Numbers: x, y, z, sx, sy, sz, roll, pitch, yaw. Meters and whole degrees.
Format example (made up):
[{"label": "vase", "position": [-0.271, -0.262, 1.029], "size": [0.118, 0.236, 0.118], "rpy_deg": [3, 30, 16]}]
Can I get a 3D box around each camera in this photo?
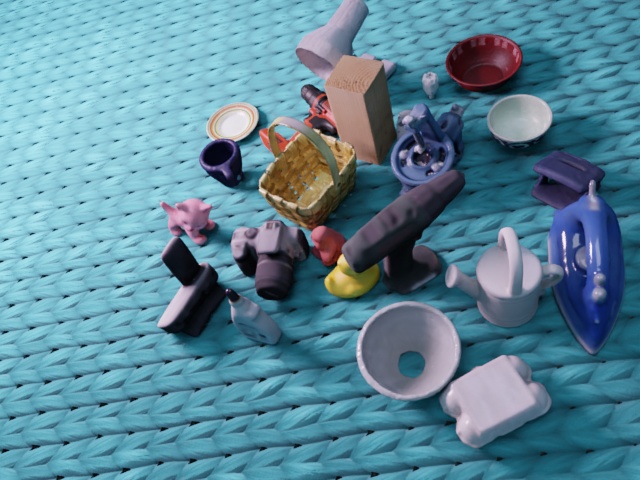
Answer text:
[{"label": "camera", "position": [-0.102, 0.039, 1.087], "size": [0.143, 0.101, 0.137], "rpy_deg": [-4, 57, 14]}]

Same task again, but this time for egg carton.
[{"label": "egg carton", "position": [0.263, 0.243, 0.870], "size": [0.150, 0.069, 0.107], "rpy_deg": [-27, 55, -3]}]

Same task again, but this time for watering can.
[{"label": "watering can", "position": [0.291, 0.058, 0.906], "size": [0.173, 0.194, 0.100], "rpy_deg": [-25, 55, -1]}]

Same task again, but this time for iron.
[{"label": "iron", "position": [0.434, 0.037, 0.911], "size": [0.118, 0.142, 0.258], "rpy_deg": [-1, 58, 16]}]

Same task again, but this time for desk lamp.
[{"label": "desk lamp", "position": [0.058, -0.410, 1.264], "size": [0.117, 0.214, 0.203], "rpy_deg": [29, 70, 30]}]

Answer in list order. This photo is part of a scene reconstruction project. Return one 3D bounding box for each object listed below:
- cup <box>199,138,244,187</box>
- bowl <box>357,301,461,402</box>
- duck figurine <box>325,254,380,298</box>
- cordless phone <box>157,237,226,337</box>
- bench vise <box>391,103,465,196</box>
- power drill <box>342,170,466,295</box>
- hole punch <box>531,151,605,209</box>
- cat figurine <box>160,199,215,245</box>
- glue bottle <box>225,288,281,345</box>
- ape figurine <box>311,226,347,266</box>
[{"label": "cup", "position": [-0.198, -0.151, 1.241], "size": [0.091, 0.095, 0.117], "rpy_deg": [-28, 55, -3]}, {"label": "bowl", "position": [0.147, 0.189, 0.935], "size": [0.167, 0.075, 0.167], "rpy_deg": [-7, 56, 11]}, {"label": "duck figurine", "position": [0.054, 0.055, 1.042], "size": [0.104, 0.086, 0.077], "rpy_deg": [-24, 55, 0]}, {"label": "cordless phone", "position": [-0.264, 0.085, 1.051], "size": [0.094, 0.185, 0.148], "rpy_deg": [15, 63, 24]}, {"label": "bench vise", "position": [0.199, -0.197, 1.082], "size": [0.121, 0.220, 0.207], "rpy_deg": [8, 61, 21]}, {"label": "power drill", "position": [0.151, -0.001, 0.975], "size": [0.230, 0.209, 0.075], "rpy_deg": [-32, 55, -5]}, {"label": "hole punch", "position": [0.448, -0.117, 1.039], "size": [0.108, 0.091, 0.101], "rpy_deg": [33, 72, 31]}, {"label": "cat figurine", "position": [-0.274, -0.052, 1.184], "size": [0.127, 0.118, 0.067], "rpy_deg": [16, 64, 25]}, {"label": "glue bottle", "position": [-0.125, 0.128, 0.991], "size": [0.078, 0.173, 0.037], "rpy_deg": [12, 62, 23]}, {"label": "ape figurine", "position": [0.010, 0.004, 1.083], "size": [0.076, 0.092, 0.078], "rpy_deg": [-9, 56, 10]}]
